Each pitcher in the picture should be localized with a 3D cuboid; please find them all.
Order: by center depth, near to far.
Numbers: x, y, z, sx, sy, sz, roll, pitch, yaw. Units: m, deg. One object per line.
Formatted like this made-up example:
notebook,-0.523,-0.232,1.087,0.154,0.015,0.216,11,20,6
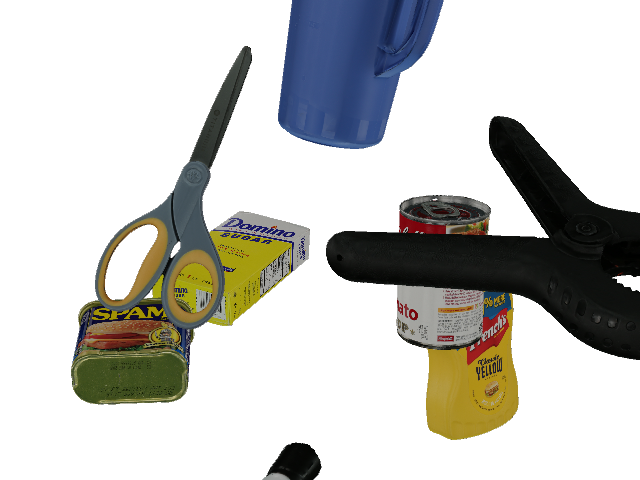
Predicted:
pitcher,0.038,-0.213,1.021,0.145,0.243,0.149,11,18,0

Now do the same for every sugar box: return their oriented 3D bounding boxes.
sugar box,-0.091,0.025,1.128,0.093,0.048,0.176,15,31,22

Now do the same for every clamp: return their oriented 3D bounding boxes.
clamp,0.119,0.011,0.527,0.164,0.036,0.210,-31,47,-32

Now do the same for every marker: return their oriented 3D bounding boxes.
marker,-0.029,0.115,0.417,0.020,0.020,0.121,0,21,25

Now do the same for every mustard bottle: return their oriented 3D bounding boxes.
mustard bottle,0.138,0.081,0.985,0.096,0.191,0.058,-15,17,-33

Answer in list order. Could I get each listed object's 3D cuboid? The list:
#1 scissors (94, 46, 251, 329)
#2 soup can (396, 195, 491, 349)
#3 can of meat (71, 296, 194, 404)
scissors,-0.074,-0.026,0.728,0.096,0.202,0.016,37,-2,3
soup can,0.092,0.023,0.807,0.068,0.102,0.068,0,18,0
can of meat,-0.161,0.096,0.921,0.102,0.057,0.084,-2,29,-4
